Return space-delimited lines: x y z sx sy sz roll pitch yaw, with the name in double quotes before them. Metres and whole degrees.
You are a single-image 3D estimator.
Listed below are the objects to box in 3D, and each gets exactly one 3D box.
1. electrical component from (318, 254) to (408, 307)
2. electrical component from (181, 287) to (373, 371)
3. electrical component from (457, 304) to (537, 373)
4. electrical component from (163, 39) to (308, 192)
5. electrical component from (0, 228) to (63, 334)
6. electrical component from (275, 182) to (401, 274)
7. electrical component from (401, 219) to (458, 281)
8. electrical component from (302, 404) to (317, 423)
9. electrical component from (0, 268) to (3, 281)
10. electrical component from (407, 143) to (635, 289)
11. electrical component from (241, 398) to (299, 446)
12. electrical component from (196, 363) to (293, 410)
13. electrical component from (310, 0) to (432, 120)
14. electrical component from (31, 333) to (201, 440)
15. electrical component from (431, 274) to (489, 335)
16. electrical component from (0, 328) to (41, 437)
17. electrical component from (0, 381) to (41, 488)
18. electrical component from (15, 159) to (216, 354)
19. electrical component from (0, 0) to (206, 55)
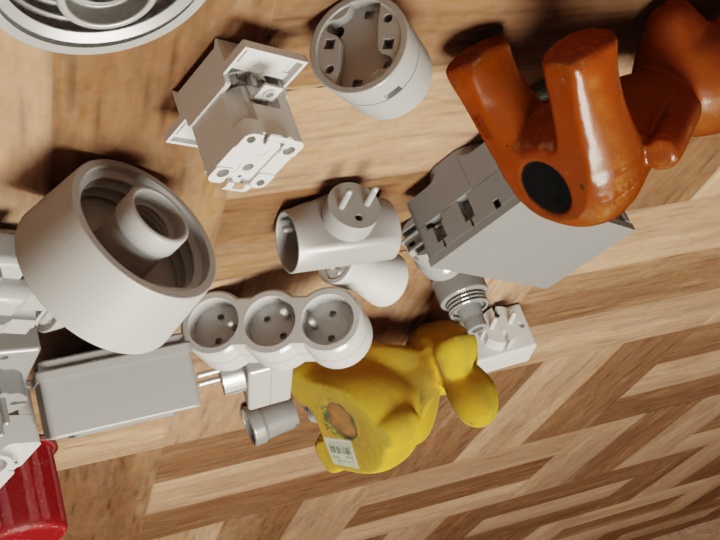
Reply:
"electrical component" 0.000 0.000 0.810 0.044 0.044 0.065 -35 147 28
"electrical component" -0.058 0.051 0.816 0.138 0.052 0.073 -2 158 12
"electrical component" 0.130 0.059 1.020 0.066 0.047 0.076 -15 155 -12
"electrical component" -0.063 -0.080 0.570 0.042 0.063 0.081 3 146 -43
"electrical component" -0.206 0.008 0.650 0.057 0.058 0.078 7 144 -40
"electrical component" -0.010 -0.033 0.728 0.077 0.044 0.079 -8 153 -25
"electrical component" 0.055 -0.018 0.817 0.040 0.040 0.046 -27 149 14
"electrical component" -0.020 0.121 1.040 0.064 0.042 0.081 -25 154 13
"electrical component" -0.281 -0.003 0.563 0.150 0.061 0.089 4 146 -42
"electrical component" 0.118 -0.042 0.786 0.089 0.061 0.150 -37 150 32
"electrical component" -0.087 0.143 1.039 0.046 0.040 0.040 -19 156 -18
"electrical component" -0.099 0.082 0.892 0.076 0.047 0.083 -14 155 -13
"electrical component" 0.008 -0.111 0.573 0.055 0.055 0.047 -27 158 15
"electrical component" -0.182 0.088 0.793 0.109 0.056 0.109 -11 175 -20
"electrical component" 0.087 0.023 0.895 0.043 0.062 0.043 -17 155 -8
"electrical component" -0.249 0.075 0.731 0.047 0.075 0.083 -3 150 -33
"electrical component" -0.348 0.136 0.798 0.186 0.060 0.105 3 147 -41
"electrical component" -0.131 -0.014 0.608 0.060 0.108 0.108 -41 149 26
"electrical component" -0.107 -0.132 0.432 0.108 0.060 0.108 -16 155 -8
